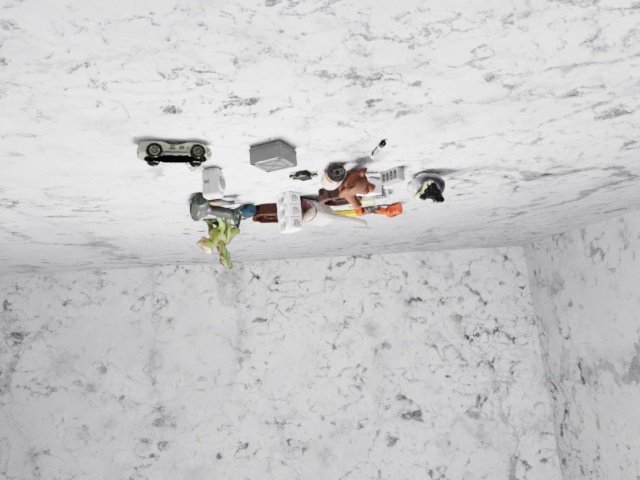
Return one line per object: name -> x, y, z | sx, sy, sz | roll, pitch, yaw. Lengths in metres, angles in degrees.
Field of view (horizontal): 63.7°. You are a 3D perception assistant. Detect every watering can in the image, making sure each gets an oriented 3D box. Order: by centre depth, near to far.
watering can -> 0.007, -0.108, 2.144 | 0.349, 0.104, 0.224 | 11, -177, 35

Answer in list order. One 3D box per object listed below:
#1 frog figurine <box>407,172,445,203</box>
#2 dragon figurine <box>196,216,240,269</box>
frog figurine -> 0.393, -0.209, 1.943 | 0.137, 0.120, 0.162 | -12, -154, -4
dragon figurine -> -0.446, 0.020, 2.383 | 0.122, 0.246, 0.407 | -13, 165, 18
